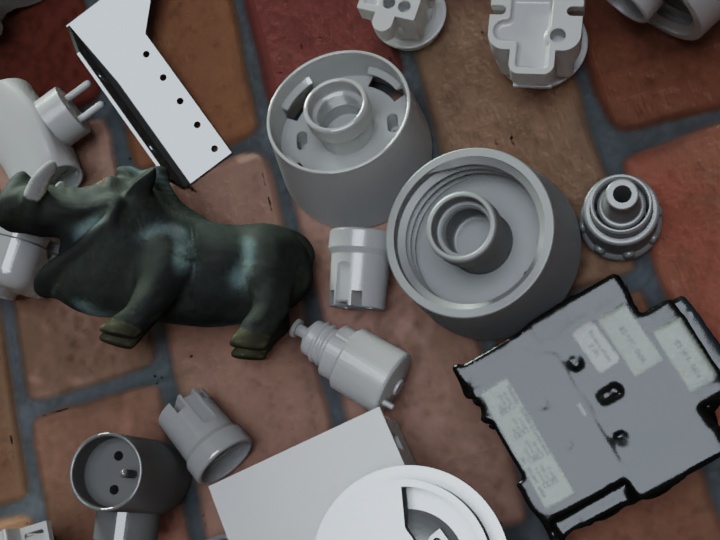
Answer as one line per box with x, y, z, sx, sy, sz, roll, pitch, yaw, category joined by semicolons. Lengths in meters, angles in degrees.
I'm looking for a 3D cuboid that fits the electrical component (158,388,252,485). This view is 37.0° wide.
-0.094;0.099;0.645;0.040;0.040;0.046;-44;67;0;electrical component

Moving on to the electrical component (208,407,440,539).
0.006;0.185;0.591;0.105;0.060;0.186;-26;73;5;electrical component

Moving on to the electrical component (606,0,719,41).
0.169;-0.178;0.618;0.108;0.108;0.060;42;95;18;electrical component

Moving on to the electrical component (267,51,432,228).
-0.007;-0.083;0.668;0.099;0.064;0.099;-6;62;12;electrical component

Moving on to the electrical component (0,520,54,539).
-0.200;0.217;0.628;0.079;0.063;0.121;-18;74;8;electrical component

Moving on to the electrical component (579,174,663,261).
0.148;-0.034;0.610;0.048;0.062;0.048;-3;77;12;electrical component

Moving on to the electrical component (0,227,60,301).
-0.243;-0.016;0.697;0.095;0.053;0.059;13;80;15;electrical component

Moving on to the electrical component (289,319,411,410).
-0.006;0.052;0.635;0.078;0.040;0.040;29;85;17;electrical component

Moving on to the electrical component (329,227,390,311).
0.000;0.000;0.647;0.040;0.040;0.046;3;83;13;electrical component

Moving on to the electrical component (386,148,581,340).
0.067;-0.018;0.615;0.108;0.060;0.108;-5;76;22;electrical component

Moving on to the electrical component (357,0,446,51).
0.028;-0.167;0.671;0.048;0.055;0.066;16;81;16;electrical component

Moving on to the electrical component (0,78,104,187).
-0.206;-0.095;0.712;0.079;0.043;0.077;-35;72;3;electrical component

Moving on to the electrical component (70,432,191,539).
-0.134;0.137;0.624;0.043;0.077;0.079;2;78;13;electrical component

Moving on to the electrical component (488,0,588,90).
0.108;-0.143;0.647;0.058;0.057;0.078;4;78;13;electrical component

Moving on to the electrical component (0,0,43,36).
-0.270;-0.178;0.741;0.138;0.052;0.073;-27;73;6;electrical component

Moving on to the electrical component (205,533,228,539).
-0.084;0.175;0.612;0.048;0.062;0.048;-3;76;12;electrical component
